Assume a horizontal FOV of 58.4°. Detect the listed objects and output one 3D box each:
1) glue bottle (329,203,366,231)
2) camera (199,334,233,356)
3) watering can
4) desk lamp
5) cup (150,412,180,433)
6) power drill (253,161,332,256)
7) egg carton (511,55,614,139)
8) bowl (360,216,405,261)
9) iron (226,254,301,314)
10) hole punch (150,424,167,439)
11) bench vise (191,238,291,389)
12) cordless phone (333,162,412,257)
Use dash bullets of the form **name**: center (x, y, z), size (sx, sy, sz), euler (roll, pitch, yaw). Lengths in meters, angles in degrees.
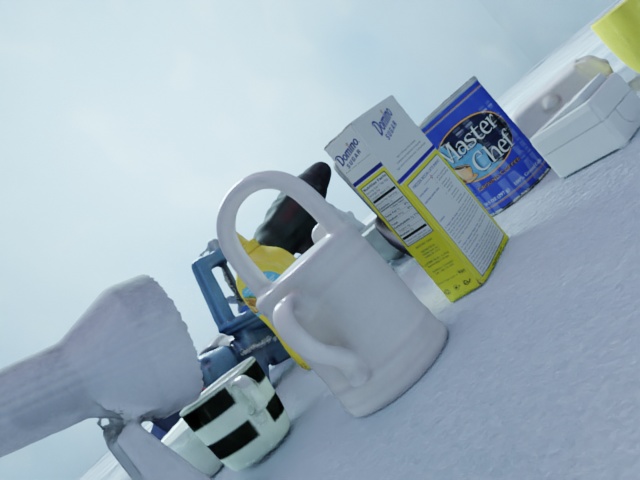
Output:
- **glue bottle**: center (0.052, -0.017, 1.039), size (0.078, 0.173, 0.037), euler (-43, 2, -43)
- **camera**: center (-0.204, 0.256, 1.121), size (0.143, 0.101, 0.137), euler (-41, 1, 18)
- **watering can**: center (-0.001, 0.031, 0.452), size (0.101, 0.194, 0.173), euler (-41, 1, 1)
- **desk lamp**: center (-0.161, 0.159, 0.453), size (0.204, 0.213, 0.117), euler (-42, 2, -36)
- **cup**: center (-0.196, 0.259, 0.872), size (0.091, 0.095, 0.118), euler (-41, 1, 24)
- **power drill**: center (0.008, 0.003, 0.845), size (0.075, 0.208, 0.230), euler (-40, 2, 43)
- **egg carton**: center (0.317, -0.176, 0.755), size (0.150, 0.069, 0.107), euler (-41, 1, 32)
- **bowl**: center (0.128, -0.017, 0.947), size (0.167, 0.074, 0.167), euler (-41, 1, 2)
- **iron**: center (-0.050, 0.095, 1.007), size (0.118, 0.141, 0.259), euler (-40, 2, 41)
- **hole punch**: center (-0.246, 0.303, 0.973), size (0.101, 0.091, 0.109), euler (-41, 1, 19)
- **bench vise**: center (-0.122, 0.112, 0.813), size (0.121, 0.219, 0.208), euler (-40, 2, 41)
- **cordless phone**: center (0.120, -0.080, 0.805), size (0.148, 0.185, 0.094), euler (-42, 2, -12)
